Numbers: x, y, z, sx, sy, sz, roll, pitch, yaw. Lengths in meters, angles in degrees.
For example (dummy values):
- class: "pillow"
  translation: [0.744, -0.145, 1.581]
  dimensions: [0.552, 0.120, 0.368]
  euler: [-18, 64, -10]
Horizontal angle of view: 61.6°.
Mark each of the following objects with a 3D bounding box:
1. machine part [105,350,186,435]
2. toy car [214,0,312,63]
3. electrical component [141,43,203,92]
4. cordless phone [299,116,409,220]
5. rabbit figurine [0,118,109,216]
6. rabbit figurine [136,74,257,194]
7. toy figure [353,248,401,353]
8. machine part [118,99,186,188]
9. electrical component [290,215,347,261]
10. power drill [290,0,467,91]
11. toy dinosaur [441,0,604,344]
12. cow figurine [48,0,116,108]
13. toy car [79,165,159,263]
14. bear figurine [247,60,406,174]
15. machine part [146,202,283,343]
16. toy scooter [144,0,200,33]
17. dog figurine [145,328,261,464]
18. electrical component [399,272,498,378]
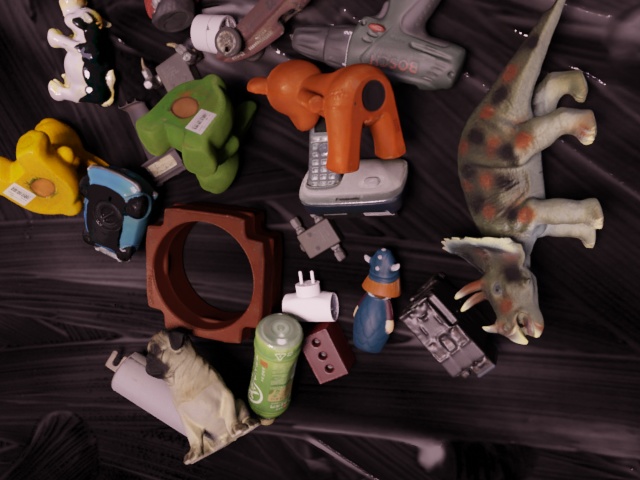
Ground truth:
- class: "machine part"
  translation: [-0.268, 0.265, 0.924]
  dimensions: [0.243, 0.079, 0.079]
  euler: [27, 109, 10]
- class: "toy car"
  translation: [-0.060, -0.304, 0.722]
  dimensions: [0.202, 0.089, 0.053]
  euler: [-38, 92, 22]
- class: "electrical component"
  translation: [-0.221, -0.249, 0.812]
  dimensions: [0.102, 0.045, 0.078]
  euler: [-19, 94, 21]
- class: "cordless phone"
  translation: [0.049, -0.122, 0.740]
  dimensions: [0.147, 0.088, 0.184]
  euler: [-2, 82, 19]
- class: "rabbit figurine"
  translation: [-0.416, -0.128, 0.858]
  dimensions: [0.162, 0.173, 0.122]
  euler: [29, 119, -38]
- class: "rabbit figurine"
  translation: [-0.164, -0.144, 0.771]
  dimensions: [0.121, 0.170, 0.159]
  euler: [16, 65, 13]
- class: "toy figure"
  translation: [0.084, 0.085, 0.778]
  dimensions: [0.064, 0.058, 0.154]
  euler: [14, 101, 9]
- class: "machine part"
  translation: [-0.267, -0.158, 0.853]
  dimensions: [0.084, 0.039, 0.138]
  euler: [-28, 94, 30]
- class: "electrical component"
  translation: [-0.002, -0.002, 0.805]
  dimensions: [0.063, 0.021, 0.094]
  euler: [-32, 91, 22]
- class: "power drill"
  translation: [0.091, -0.303, 0.678]
  dimensions: [0.232, 0.086, 0.207]
  euler: [25, 105, 10]
- class: "toy dinosaur"
  translation: [0.235, -0.087, 0.664]
  dimensions: [0.192, 0.131, 0.404]
  euler: [-6, 94, 19]
- class: "cow figurine"
  translation: [-0.363, -0.296, 0.837]
  dimensions: [0.098, 0.068, 0.167]
  euler: [13, 109, 10]
- class: "toy car"
  translation: [-0.309, -0.050, 0.854]
  dimensions: [0.109, 0.103, 0.161]
  euler: [22, 123, 10]
- class: "bear figurine"
  translation: [0.002, -0.165, 0.689]
  dimensions: [0.196, 0.120, 0.131]
  euler: [15, 120, 48]
- class: "machine part"
  translation: [-0.163, 0.046, 0.837]
  dimensions: [0.201, 0.087, 0.201]
  euler: [8, 106, 17]
- class: "toy scooter"
  translation: [-0.196, -0.387, 0.743]
  dimensions: [0.184, 0.075, 0.135]
  euler: [-26, 80, 48]
- class: "dog figurine"
  translation: [-0.187, 0.230, 0.837]
  dimensions: [0.121, 0.172, 0.190]
  euler: [-25, 72, -17]
- class: "electrical component"
  translation: [0.180, 0.118, 0.722]
  dimensions: [0.134, 0.115, 0.058]
  euler: [46, 116, 4]
